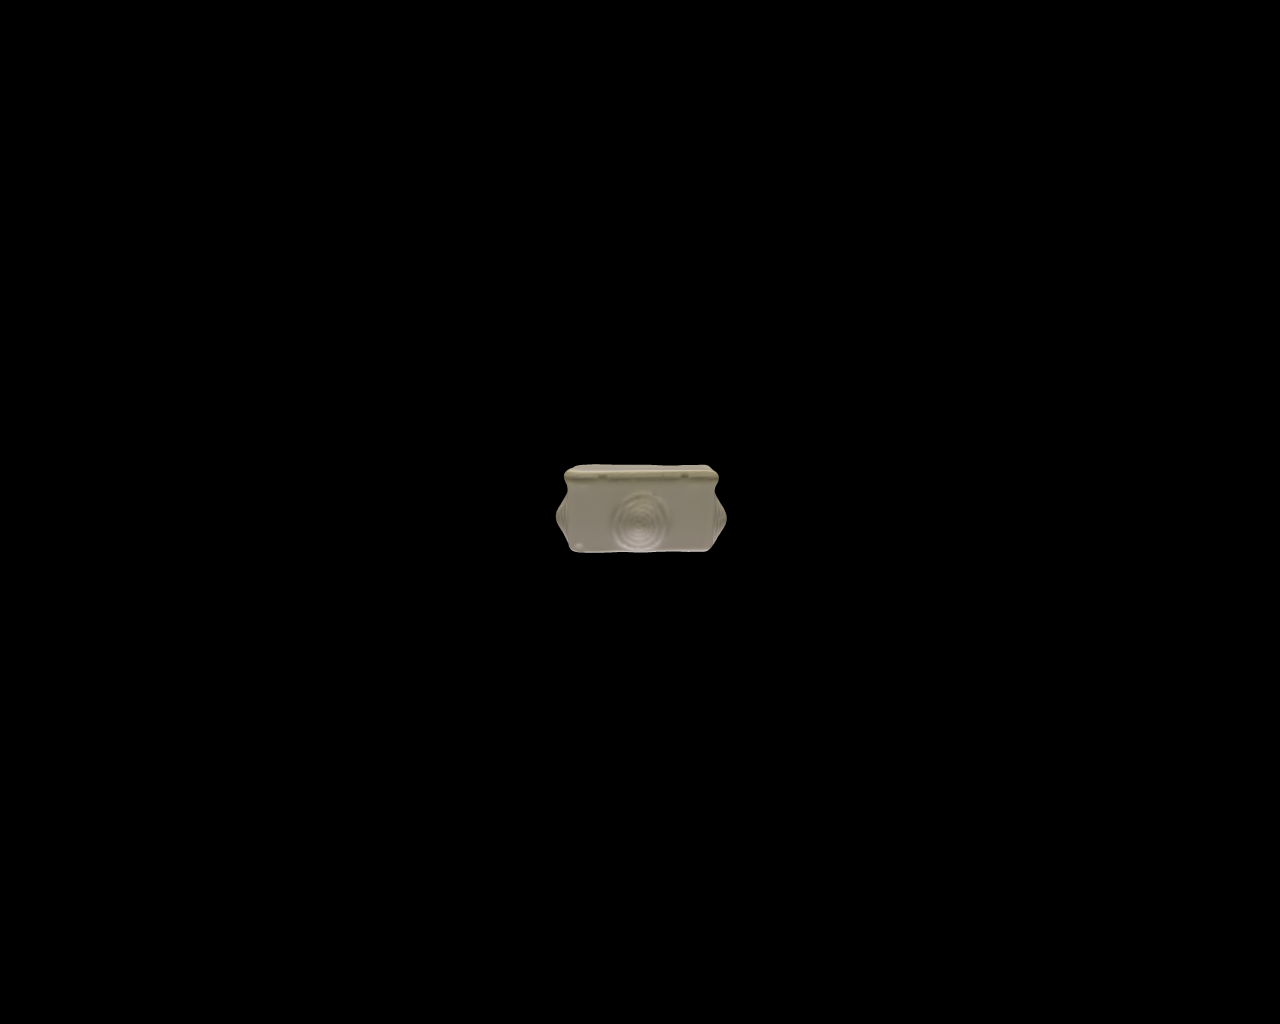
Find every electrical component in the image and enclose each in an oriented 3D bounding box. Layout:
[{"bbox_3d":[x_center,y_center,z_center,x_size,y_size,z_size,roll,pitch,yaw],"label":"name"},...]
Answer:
[{"bbox_3d":[0.001,-0.003,0.650,0.100,0.048,0.100,0,5,0],"label":"electrical component"}]
